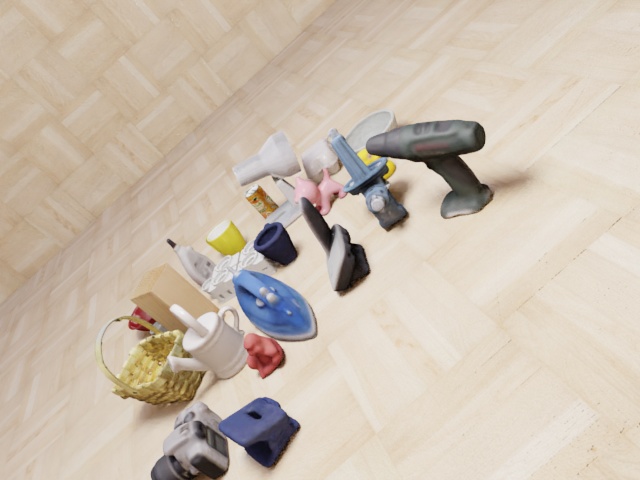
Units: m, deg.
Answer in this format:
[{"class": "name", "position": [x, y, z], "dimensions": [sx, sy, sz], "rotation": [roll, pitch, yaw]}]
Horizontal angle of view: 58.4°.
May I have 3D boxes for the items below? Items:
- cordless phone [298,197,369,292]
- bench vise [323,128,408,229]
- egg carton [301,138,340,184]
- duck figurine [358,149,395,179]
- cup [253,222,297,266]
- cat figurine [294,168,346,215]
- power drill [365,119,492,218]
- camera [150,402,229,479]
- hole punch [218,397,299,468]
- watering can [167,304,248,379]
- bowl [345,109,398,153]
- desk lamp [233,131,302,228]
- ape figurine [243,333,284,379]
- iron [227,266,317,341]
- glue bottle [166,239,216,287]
[{"class": "cordless phone", "position": [0.011, 0.004, 1.185], "dimensions": [0.094, 0.185, 0.147], "rotation": [-37, 29, 11]}, {"class": "bench vise", "position": [0.103, -0.145, 1.237], "dimensions": [0.121, 0.220, 0.206], "rotation": [-44, 28, -2]}, {"class": "egg carton", "position": [0.002, -0.228, 1.639], "dimensions": [0.107, 0.070, 0.150], "rotation": [-36, 29, 12]}, {"class": "duck figurine", "position": [0.121, -0.184, 1.411], "dimensions": [0.104, 0.086, 0.077], "rotation": [-26, 32, 28]}, {"class": "cup", "position": [-0.104, 0.011, 1.417], "dimensions": [0.091, 0.095, 0.117], "rotation": [-38, 29, 9]}, {"class": "cat figurine", "position": [-0.012, -0.127, 1.467], "dimensions": [0.128, 0.118, 0.067], "rotation": [-47, 29, -8]}, {"class": "power drill", "position": [0.223, -0.140, 1.090], "dimensions": [0.228, 0.209, 0.076], "rotation": [-12, 40, 43]}, {"class": "camera", "position": [-0.255, 0.394, 1.073], "dimensions": [0.137, 0.101, 0.143], "rotation": [-40, 28, 5]}, {"class": "hole punch", "position": [-0.109, 0.321, 0.998], "dimensions": [0.108, 0.091, 0.101], "rotation": [5, 54, 54]}, {"class": "watering can", "position": [-0.249, 0.210, 1.220], "dimensions": [0.100, 0.194, 0.173], "rotation": [-12, 41, 44]}, {"class": "bowl", "position": [0.142, -0.263, 1.506], "dimensions": [0.167, 0.075, 0.167], "rotation": [-31, 30, 21]}, {"class": "desk lamp", "position": [-0.118, -0.158, 1.542], "dimensions": [0.203, 0.214, 0.117], "rotation": [-41, 28, 3]}, {"class": "ape figurine", "position": [-0.119, 0.222, 1.148], "dimensions": [0.077, 0.092, 0.076], "rotation": [-13, 40, 42]}, {"class": "iron", "position": [-0.110, 0.124, 1.219], "dimensions": [0.119, 0.142, 0.257], "rotation": [-50, 29, -13]}, {"class": "glue bottle", "position": [-0.364, 0.054, 1.604], "dimensions": [0.037, 0.173, 0.078], "rotation": [-16, 38, 39]}]
